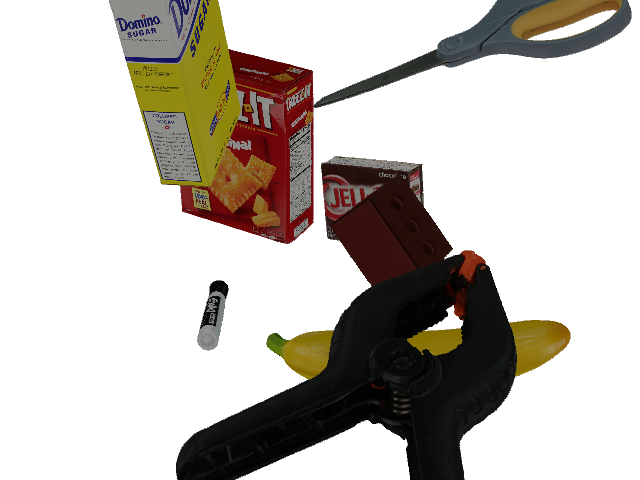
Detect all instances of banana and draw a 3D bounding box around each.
[{"bbox_3d":[0.062,0.069,0.669,0.198,0.037,0.069,0,25,2],"label":"banana"}]

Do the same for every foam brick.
[{"bbox_3d":[0.057,-0.002,0.854,0.051,0.078,0.052,-34,3,40],"label":"foam brick"}]

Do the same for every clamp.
[{"bbox_3d":[0.038,0.069,0.433,0.120,0.039,0.171,31,51,22],"label":"clamp"}]

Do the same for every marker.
[{"bbox_3d":[-0.099,0.067,0.995,0.020,0.020,0.121,0,21,0],"label":"marker"}]

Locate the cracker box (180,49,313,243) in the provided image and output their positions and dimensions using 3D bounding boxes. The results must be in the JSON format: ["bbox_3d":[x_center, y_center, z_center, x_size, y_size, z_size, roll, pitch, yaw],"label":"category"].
[{"bbox_3d":[-0.094,-0.115,1.298,0.164,0.214,0.072,18,38,24],"label":"cracker box"}]

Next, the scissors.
[{"bbox_3d":[0.094,-0.136,0.681,0.202,0.096,0.016,-8,-42,23],"label":"scissors"}]

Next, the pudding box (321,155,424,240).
[{"bbox_3d":[0.058,-0.043,1.175,0.114,0.090,0.039,6,24,29],"label":"pudding box"}]

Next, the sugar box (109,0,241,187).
[{"bbox_3d":[-0.098,-0.132,0.741,0.048,0.093,0.176,5,-42,11],"label":"sugar box"}]
